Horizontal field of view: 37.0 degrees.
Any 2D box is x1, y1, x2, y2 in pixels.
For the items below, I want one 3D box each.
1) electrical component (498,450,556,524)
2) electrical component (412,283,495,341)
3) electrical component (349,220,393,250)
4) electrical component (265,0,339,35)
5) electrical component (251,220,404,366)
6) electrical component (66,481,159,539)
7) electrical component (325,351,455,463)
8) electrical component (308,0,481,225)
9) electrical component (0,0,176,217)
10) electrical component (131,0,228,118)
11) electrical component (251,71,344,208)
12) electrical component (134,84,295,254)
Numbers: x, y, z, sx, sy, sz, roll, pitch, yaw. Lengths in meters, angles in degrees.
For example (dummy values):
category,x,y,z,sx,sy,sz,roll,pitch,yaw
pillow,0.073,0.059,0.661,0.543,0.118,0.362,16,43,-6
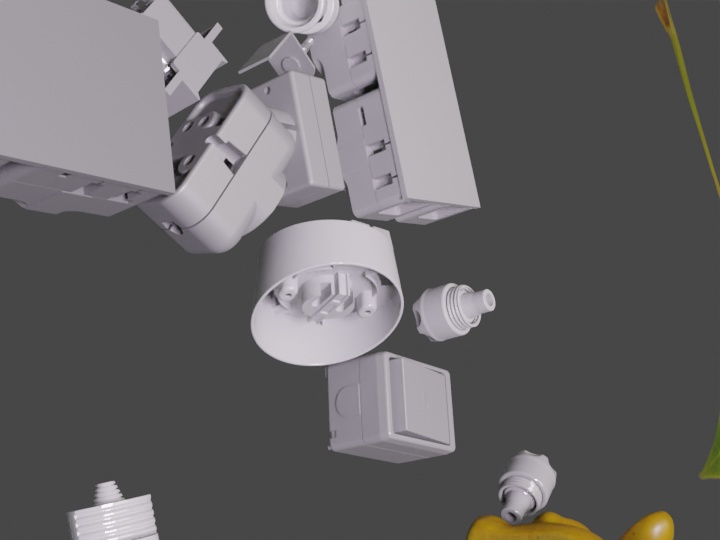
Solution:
category,x,y,z,sx,sy,sz,roll,pitch,yaw
electrical component,0.133,0.181,0.881,0.043,0.043,0.062,60,38,-17
electrical component,0.077,0.031,0.853,0.043,0.062,0.043,27,55,-45
electrical component,0.000,0.000,0.778,0.066,0.048,0.055,14,56,-50
electrical component,-0.042,-0.197,0.798,0.055,0.045,0.045,-42,110,-74
electrical component,-0.022,0.013,0.701,0.099,0.099,0.064,30,47,-44
electrical component,-0.123,0.148,0.546,0.043,0.043,0.081,0,76,-54
electrical component,0.029,0.099,0.759,0.096,0.061,0.061,22,59,-48
electrical component,0.025,-0.134,0.857,0.105,0.060,0.186,2,74,-53
electrical component,-0.189,-0.095,0.549,0.186,0.060,0.105,10,67,-52
electrical component,-0.125,-0.134,0.670,0.063,0.042,0.081,51,39,-24
electrical component,-0.058,-0.091,0.737,0.076,0.047,0.083,3,73,-53
electrical component,-0.086,-0.059,0.662,0.059,0.054,0.095,46,61,-32
